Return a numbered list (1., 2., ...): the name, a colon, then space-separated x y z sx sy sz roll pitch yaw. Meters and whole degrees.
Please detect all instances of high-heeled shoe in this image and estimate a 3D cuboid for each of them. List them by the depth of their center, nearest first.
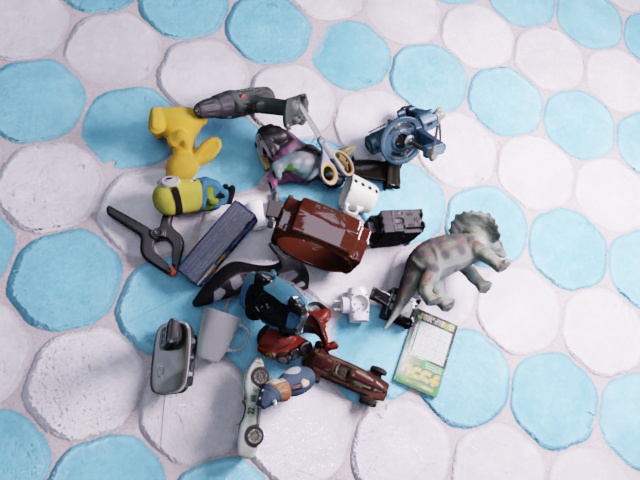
1. high-heeled shoe: -0.148 0.111 1.202 0.249 0.086 0.145 -34 113 -1

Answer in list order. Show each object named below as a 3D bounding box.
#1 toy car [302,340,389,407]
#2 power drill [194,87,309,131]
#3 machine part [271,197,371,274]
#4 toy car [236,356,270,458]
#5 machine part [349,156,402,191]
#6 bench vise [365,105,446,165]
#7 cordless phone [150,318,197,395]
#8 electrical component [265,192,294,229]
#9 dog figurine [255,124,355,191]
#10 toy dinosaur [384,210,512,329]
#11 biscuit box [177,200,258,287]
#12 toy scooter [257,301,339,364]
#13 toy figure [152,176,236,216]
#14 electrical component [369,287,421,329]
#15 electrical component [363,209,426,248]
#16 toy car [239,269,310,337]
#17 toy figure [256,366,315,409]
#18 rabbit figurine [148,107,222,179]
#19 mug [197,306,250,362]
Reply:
1. toy car: 0.058 0.294 1.176 0.202 0.053 0.089 25 67 -1
2. power drill: -0.145 -0.303 1.244 0.208 0.085 0.232 9 25 29
3. machine part: -0.002 -0.004 1.179 0.201 0.201 0.087 21 72 -4
4. toy car: -0.140 0.343 1.109 0.056 0.073 0.201 7 71 -9
5. machine part: 0.138 -0.170 1.348 0.139 0.039 0.084 10 76 -9
6. bench vise: 0.236 -0.249 1.305 0.224 0.128 0.241 -15 31 -15
7. cordless phone: -0.288 0.228 1.060 0.089 0.184 0.146 6 71 -14
8. electrical component: -0.095 -0.068 1.277 0.063 0.021 0.094 13 70 -7
9. dog figurine: -0.030 -0.204 1.293 0.219 0.108 0.191 -15 74 -19
10. toy dinosaur: 0.286 0.051 1.243 0.405 0.131 0.192 -19 52 -17
11. biscuit box: -0.224 0.008 1.190 0.063 0.059 0.202 39 81 4
12. toy scooter: -0.037 0.210 1.148 0.184 0.075 0.135 -27 42 -21
13. toy figure: -0.282 -0.098 1.205 0.180 0.082 0.089 1 73 -34
14. electrical component: 0.167 0.151 1.244 0.119 0.047 0.075 21 69 -3
15. electrical component: 0.167 -0.026 1.265 0.134 0.115 0.058 -5 69 -12
16. toy car: -0.081 0.125 1.126 0.162 0.109 0.103 27 26 21
17. toy figure: -0.073 0.297 1.085 0.154 0.064 0.058 -7 59 -52
18. rabbit figurine: -0.316 -0.216 1.251 0.162 0.122 0.173 -1 87 -21
19. mug: -0.211 0.207 1.143 0.109 0.081 0.107 22 81 -11
